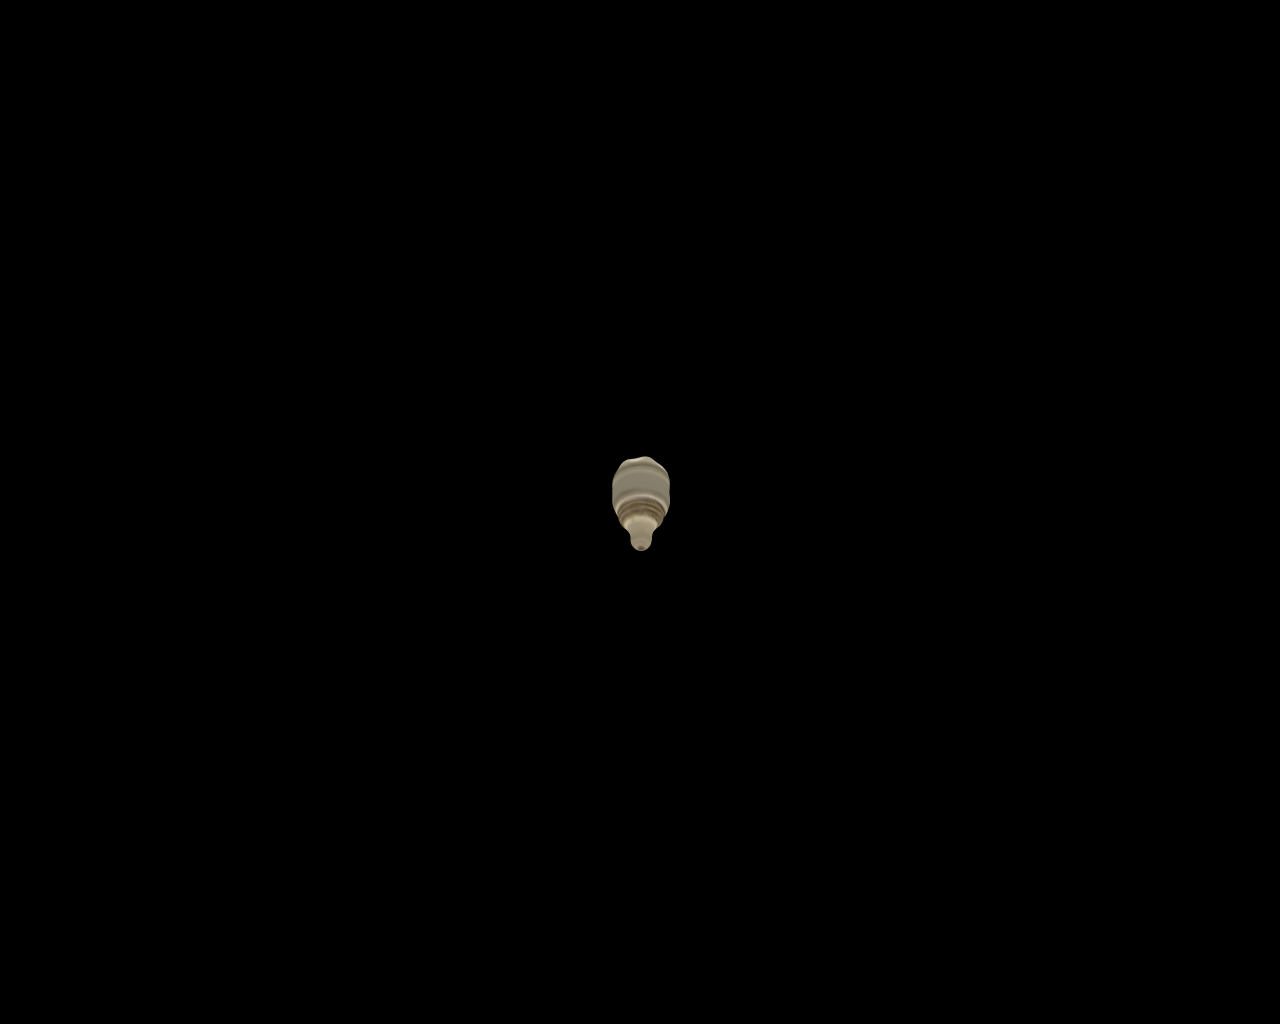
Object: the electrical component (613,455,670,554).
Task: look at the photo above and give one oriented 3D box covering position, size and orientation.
[{"bbox_3d":[0.001,-0.003,0.650,0.035,0.061,0.035,0,-37,0],"label":"electrical component"}]
